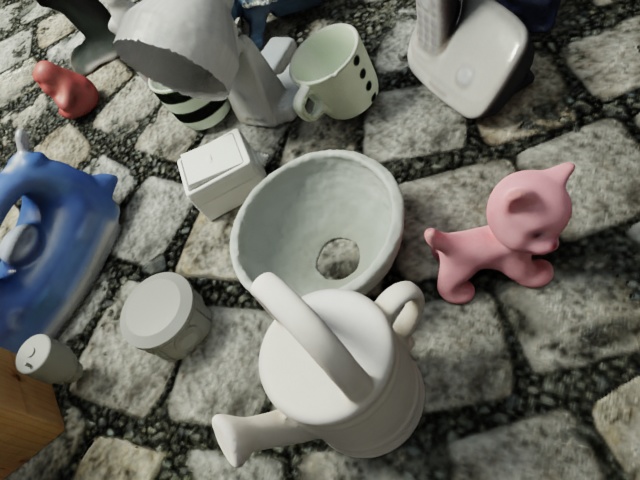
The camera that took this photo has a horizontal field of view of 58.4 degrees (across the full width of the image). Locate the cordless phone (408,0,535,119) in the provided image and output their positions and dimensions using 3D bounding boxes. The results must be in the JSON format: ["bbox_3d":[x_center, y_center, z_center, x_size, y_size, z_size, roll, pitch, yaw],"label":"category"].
[{"bbox_3d":[0.136,-0.222,0.555,0.094,0.185,0.147,-36,53,-2],"label":"cordless phone"}]

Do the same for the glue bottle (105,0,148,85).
[{"bbox_3d":[-0.237,-0.273,0.748,0.078,0.174,0.037,-6,58,19],"label":"glue bottle"}]

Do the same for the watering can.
[{"bbox_3d":[0.004,0.092,0.407,0.100,0.195,0.173,18,68,31],"label":"watering can"}]

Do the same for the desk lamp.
[{"bbox_3d":[-0.101,-0.221,0.634,0.117,0.214,0.203,14,66,29],"label":"desk lamp"}]

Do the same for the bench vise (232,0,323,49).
[{"bbox_3d":[-0.093,-0.347,0.706,0.207,0.220,0.121,-46,54,-9],"label":"bench vise"}]

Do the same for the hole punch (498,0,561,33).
[{"bbox_3d":[0.216,-0.292,0.624,0.100,0.091,0.109,10,64,27],"label":"hole punch"}]

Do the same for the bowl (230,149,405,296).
[{"bbox_3d":[0.005,0.002,0.538,0.167,0.075,0.167,-10,56,16],"label":"bowl"}]

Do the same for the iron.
[{"bbox_3d":[-0.331,0.012,0.629,0.118,0.142,0.258,2,61,24],"label":"iron"}]

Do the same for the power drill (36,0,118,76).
[{"bbox_3d":[-0.390,-0.349,0.837,0.229,0.209,0.075,-30,53,3],"label":"power drill"}]

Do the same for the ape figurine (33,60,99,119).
[{"bbox_3d":[-0.371,-0.219,0.821,0.076,0.092,0.077,-23,54,8],"label":"ape figurine"}]

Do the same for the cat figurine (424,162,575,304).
[{"bbox_3d":[0.146,-0.010,0.460,0.127,0.118,0.067,-16,55,13],"label":"cat figurine"}]
